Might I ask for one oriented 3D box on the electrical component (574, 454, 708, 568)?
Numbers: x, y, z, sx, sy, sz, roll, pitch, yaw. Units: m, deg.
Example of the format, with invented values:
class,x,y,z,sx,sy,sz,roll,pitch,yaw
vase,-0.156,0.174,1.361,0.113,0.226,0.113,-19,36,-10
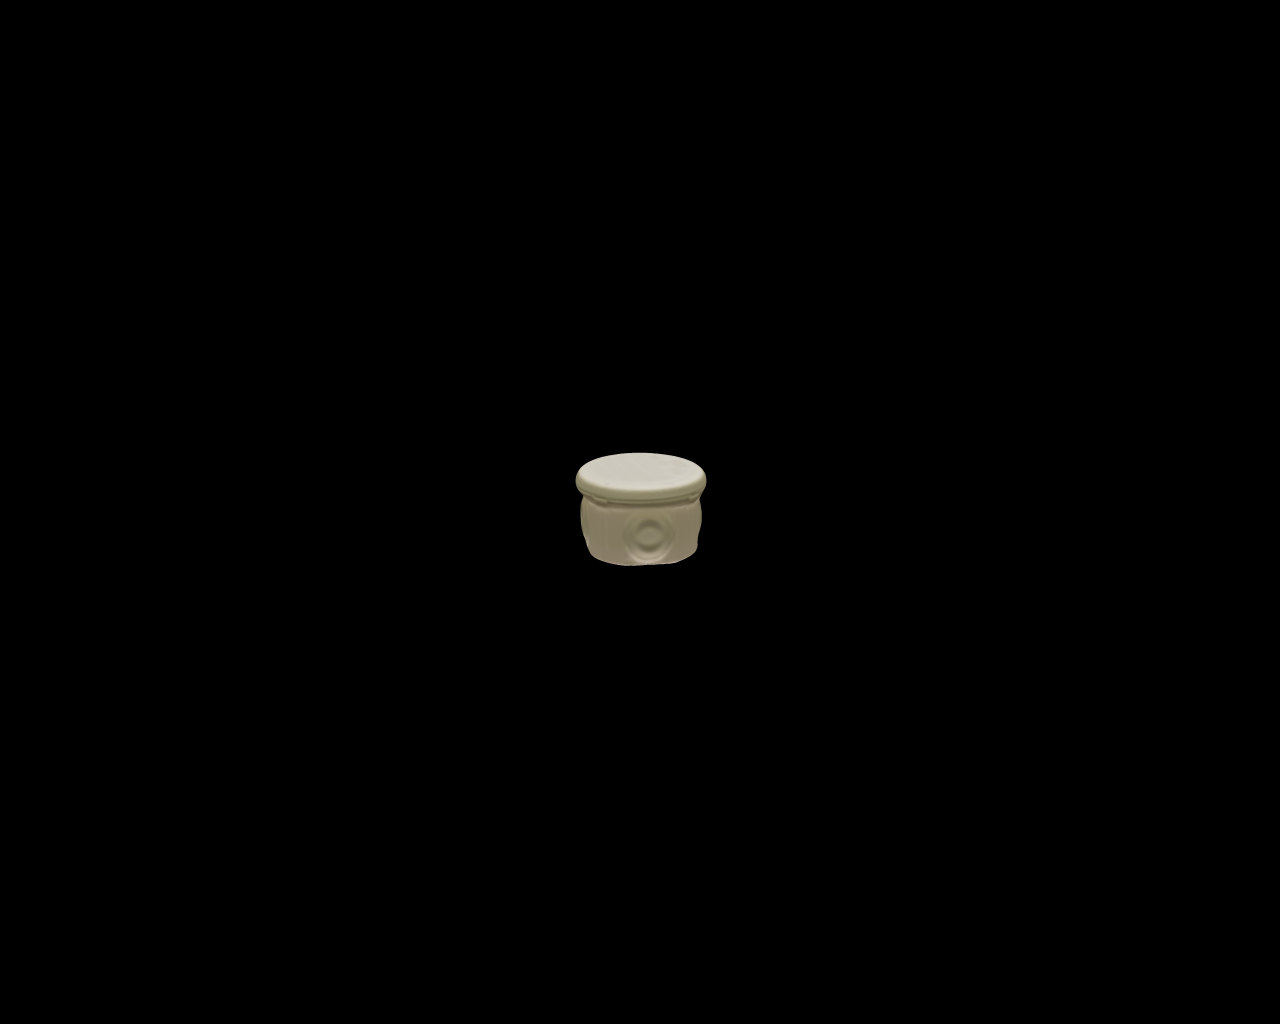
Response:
class,x,y,z,sx,sy,sz,roll,pitch,yaw
electrical component,0.001,-0.003,0.650,0.080,0.051,0.080,0,20,0
